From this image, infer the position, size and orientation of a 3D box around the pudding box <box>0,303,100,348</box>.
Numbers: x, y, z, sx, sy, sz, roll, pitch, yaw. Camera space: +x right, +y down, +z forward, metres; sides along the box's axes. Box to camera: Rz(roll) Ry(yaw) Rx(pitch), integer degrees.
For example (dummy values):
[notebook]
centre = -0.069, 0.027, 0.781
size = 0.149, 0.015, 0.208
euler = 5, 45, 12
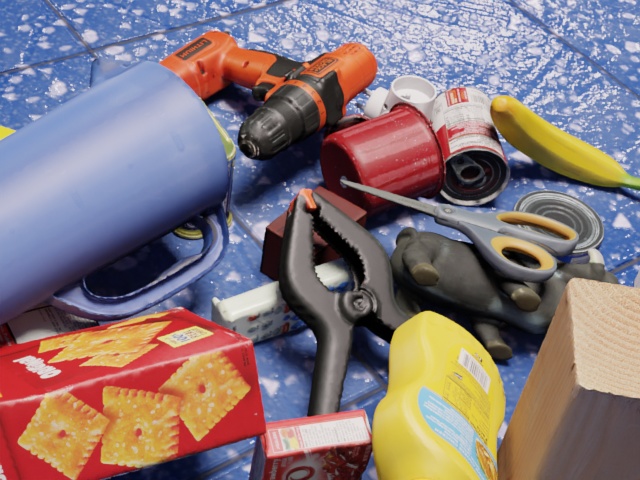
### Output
[pudding box]
centre = -0.231, 0.065, 0.803
size = 0.113, 0.039, 0.090
euler = -16, 49, -28

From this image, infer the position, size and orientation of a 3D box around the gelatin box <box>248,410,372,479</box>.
[gelatin box]
centre = -0.008, 0.154, 0.715
size = 0.073, 0.089, 0.030
euler = -5, 48, -15

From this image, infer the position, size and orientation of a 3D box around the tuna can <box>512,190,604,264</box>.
[tuna can]
centre = 0.212, -0.006, 0.964
size = 0.086, 0.034, 0.086
euler = 5, 43, -5

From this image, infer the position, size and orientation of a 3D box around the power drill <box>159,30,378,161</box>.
[power drill]
centre = -0.065, -0.138, 0.996
size = 0.188, 0.057, 0.184
euler = 17, 39, 32

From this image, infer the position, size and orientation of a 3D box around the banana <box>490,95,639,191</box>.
[banana]
centre = 0.223, -0.093, 1.012
size = 0.197, 0.070, 0.037
euler = 22, 76, -27

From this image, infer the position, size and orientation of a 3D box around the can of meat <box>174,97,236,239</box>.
[can of meat]
centre = -0.115, -0.066, 0.929
size = 0.057, 0.084, 0.102
euler = -17, 50, -27

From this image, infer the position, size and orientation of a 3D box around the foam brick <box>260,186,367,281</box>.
[foam brick]
centre = -0.006, 0.001, 0.903
size = 0.053, 0.051, 0.078
euler = 32, 48, 23

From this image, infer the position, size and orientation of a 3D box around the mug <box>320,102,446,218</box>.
[mug]
centre = 0.047, -0.075, 0.966
size = 0.081, 0.093, 0.117
euler = -22, 52, -23

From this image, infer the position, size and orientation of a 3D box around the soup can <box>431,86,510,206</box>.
[soup can]
centre = 0.139, -0.091, 1.015
size = 0.068, 0.068, 0.102
euler = 5, 43, -6

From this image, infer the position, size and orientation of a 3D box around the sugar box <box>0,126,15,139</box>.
[sugar box]
centre = -0.259, -0.047, 0.908
size = 0.176, 0.048, 0.093
euler = 19, 47, 7

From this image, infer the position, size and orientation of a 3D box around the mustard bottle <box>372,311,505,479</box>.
[mustard bottle]
centre = 0.077, 0.132, 0.701
size = 0.096, 0.058, 0.191
euler = 49, 26, -14

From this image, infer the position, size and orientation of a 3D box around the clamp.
[clamp]
centre = 0.019, 0.062, 0.809
size = 0.164, 0.036, 0.210
euler = -26, 80, -29

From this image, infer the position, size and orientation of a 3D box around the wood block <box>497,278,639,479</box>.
[wood block]
centre = 0.175, 0.133, 0.686
size = 0.090, 0.206, 0.090
euler = 10, 43, 0

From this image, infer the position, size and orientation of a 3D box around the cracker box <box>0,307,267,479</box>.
[cracker box]
centre = -0.163, 0.103, 0.692
size = 0.213, 0.072, 0.164
euler = -11, 8, -22

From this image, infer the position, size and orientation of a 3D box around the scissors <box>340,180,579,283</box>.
[scissors]
centre = 0.109, -0.008, 0.866
size = 0.202, 0.016, 0.096
euler = 10, 34, 3

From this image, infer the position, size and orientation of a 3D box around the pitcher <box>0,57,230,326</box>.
[pitcher]
centre = -0.188, -0.018, 0.786
size = 0.149, 0.145, 0.242
euler = 28, 49, 34
